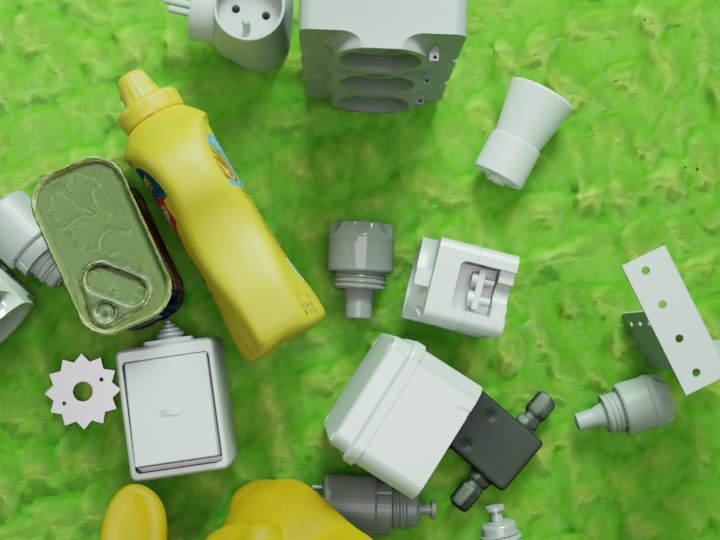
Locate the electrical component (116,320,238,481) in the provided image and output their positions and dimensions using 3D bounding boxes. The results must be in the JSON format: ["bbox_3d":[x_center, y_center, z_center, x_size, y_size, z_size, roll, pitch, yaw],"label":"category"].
[{"bbox_3d":[-0.115,0.079,0.670,0.062,0.061,0.096,-8,87,-2],"label":"electrical component"}]

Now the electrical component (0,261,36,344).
[{"bbox_3d":[-0.277,0.052,0.653,0.062,0.089,0.150,44,86,2],"label":"electrical component"}]

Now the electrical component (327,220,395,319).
[{"bbox_3d":[0.000,0.000,0.687,0.043,0.043,0.062,2,87,-1],"label":"electrical component"}]

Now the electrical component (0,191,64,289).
[{"bbox_3d":[-0.207,-0.015,0.684,0.078,0.040,0.040,44,86,1],"label":"electrical component"}]

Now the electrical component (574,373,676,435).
[{"bbox_3d":[0.168,0.089,0.690,0.061,0.035,0.035,-16,87,1],"label":"electrical component"}]

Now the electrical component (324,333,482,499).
[{"bbox_3d":[0.022,0.083,0.647,0.057,0.113,0.078,33,86,-2],"label":"electrical component"}]

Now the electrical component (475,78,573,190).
[{"bbox_3d":[0.103,-0.086,0.697,0.044,0.044,0.065,28,91,1],"label":"electrical component"}]

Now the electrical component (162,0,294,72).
[{"bbox_3d":[-0.084,-0.159,0.678,0.079,0.077,0.044,12,86,0],"label":"electrical component"}]

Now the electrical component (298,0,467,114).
[{"bbox_3d":[0.011,-0.141,0.642,0.089,0.150,0.061,2,85,-1],"label":"electrical component"}]

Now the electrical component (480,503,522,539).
[{"bbox_3d":[0.093,0.187,0.678,0.040,0.040,0.078,-11,87,-2],"label":"electrical component"}]

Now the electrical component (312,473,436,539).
[{"bbox_3d":[0.008,0.150,0.679,0.078,0.040,0.040,2,86,-1],"label":"electrical component"}]

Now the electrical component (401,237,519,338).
[{"bbox_3d":[0.059,0.012,0.664,0.056,0.089,0.050,14,86,0],"label":"electrical component"}]
